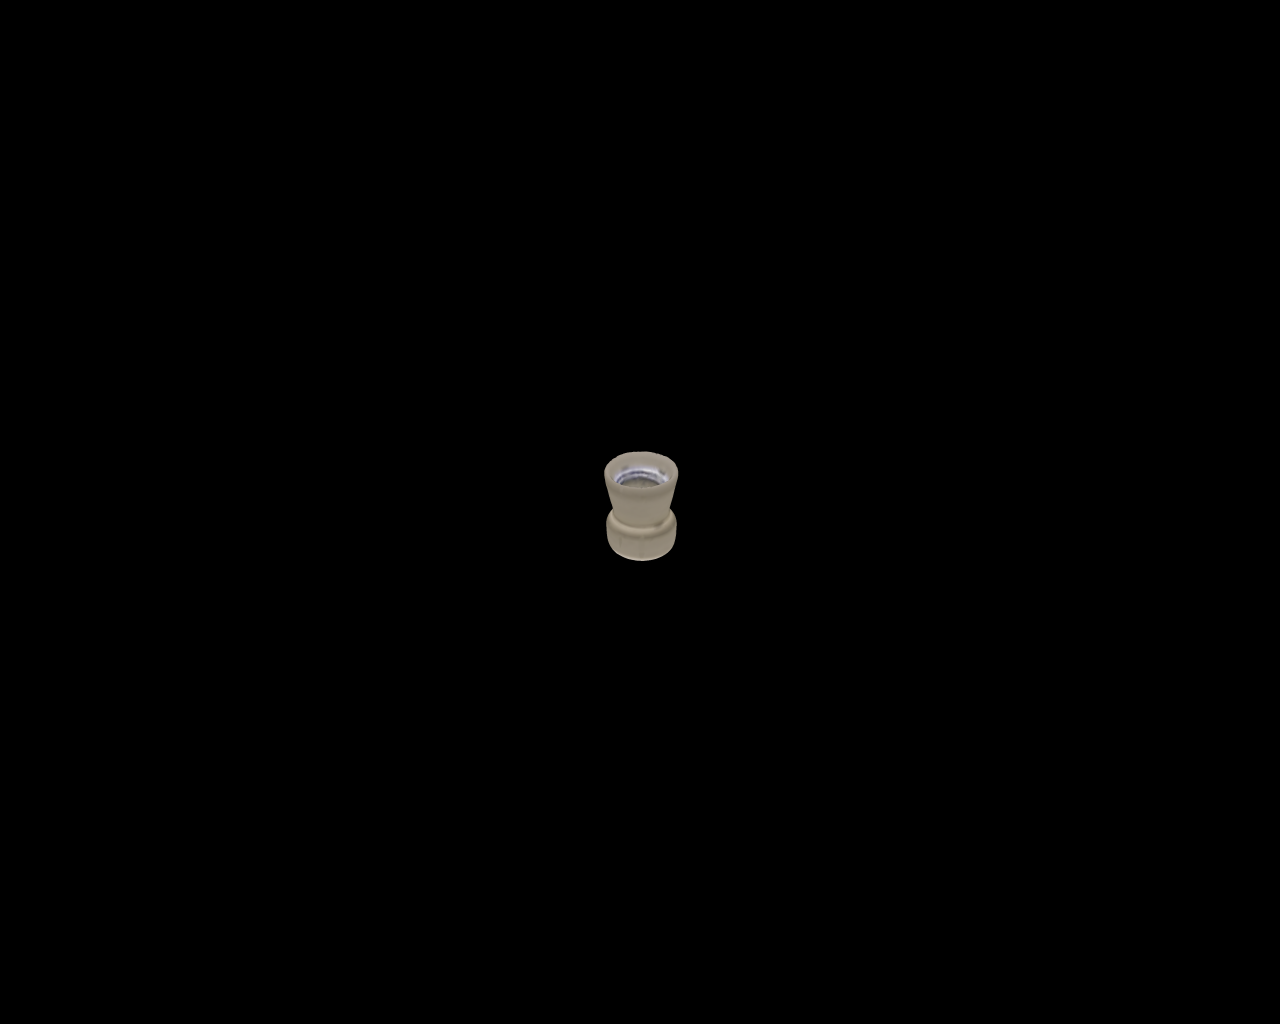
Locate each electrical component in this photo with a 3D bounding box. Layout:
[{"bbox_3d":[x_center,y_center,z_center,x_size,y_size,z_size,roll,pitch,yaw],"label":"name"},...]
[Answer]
[{"bbox_3d":[0.001,-0.003,0.650,0.045,0.055,0.045,0,33,0],"label":"electrical component"}]
